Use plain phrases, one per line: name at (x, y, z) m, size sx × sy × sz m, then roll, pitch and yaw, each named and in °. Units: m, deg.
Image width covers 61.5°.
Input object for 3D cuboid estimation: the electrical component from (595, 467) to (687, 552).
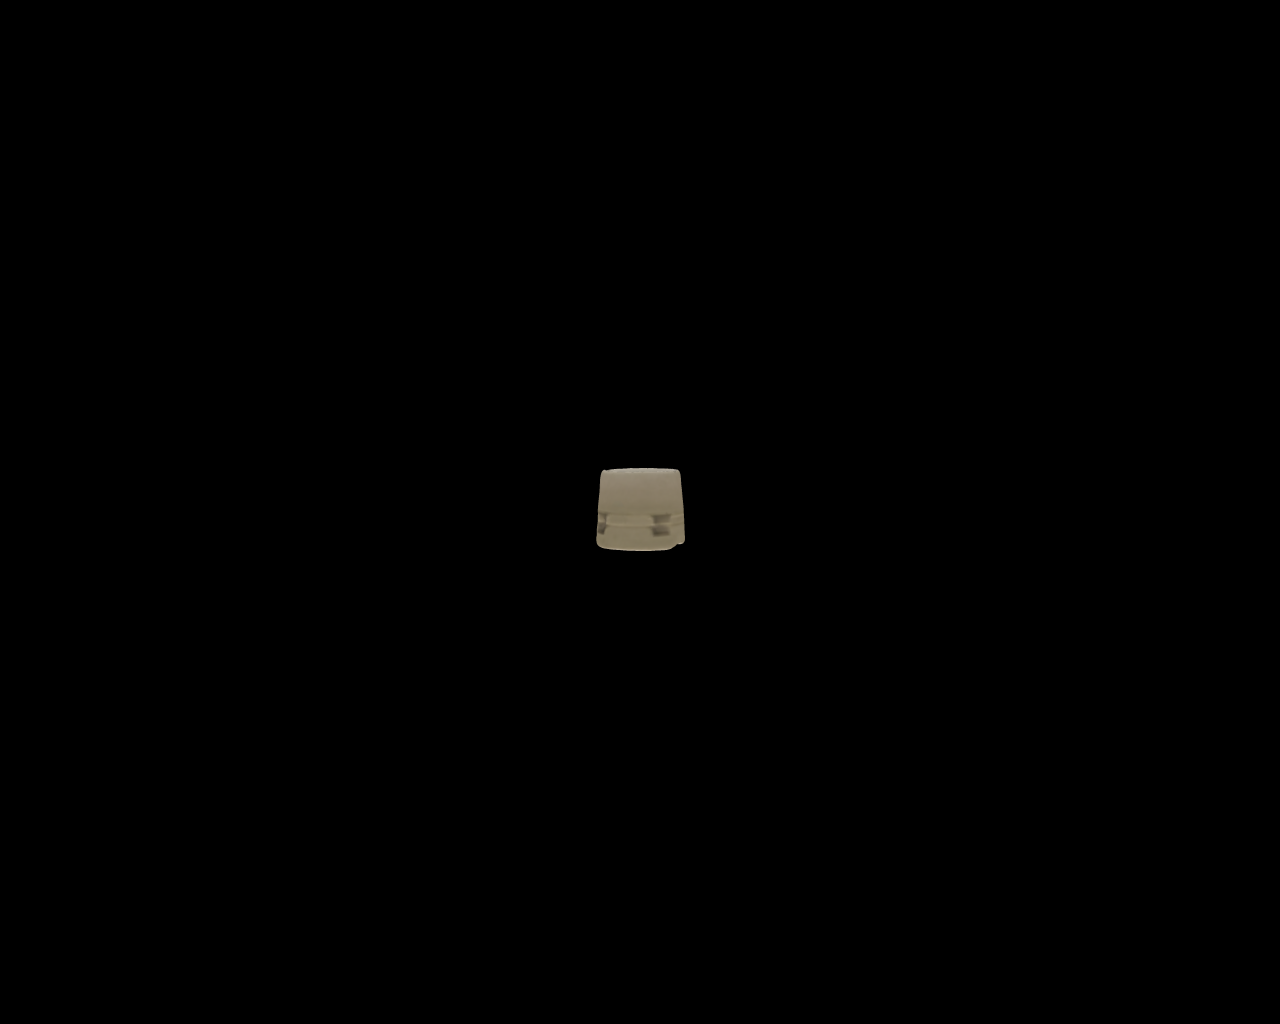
electrical component at (0.001, -0.003, 0.650) m, size 0.055 × 0.047 × 0.055 m, roll 0°, pitch 5°, yaw 0°
